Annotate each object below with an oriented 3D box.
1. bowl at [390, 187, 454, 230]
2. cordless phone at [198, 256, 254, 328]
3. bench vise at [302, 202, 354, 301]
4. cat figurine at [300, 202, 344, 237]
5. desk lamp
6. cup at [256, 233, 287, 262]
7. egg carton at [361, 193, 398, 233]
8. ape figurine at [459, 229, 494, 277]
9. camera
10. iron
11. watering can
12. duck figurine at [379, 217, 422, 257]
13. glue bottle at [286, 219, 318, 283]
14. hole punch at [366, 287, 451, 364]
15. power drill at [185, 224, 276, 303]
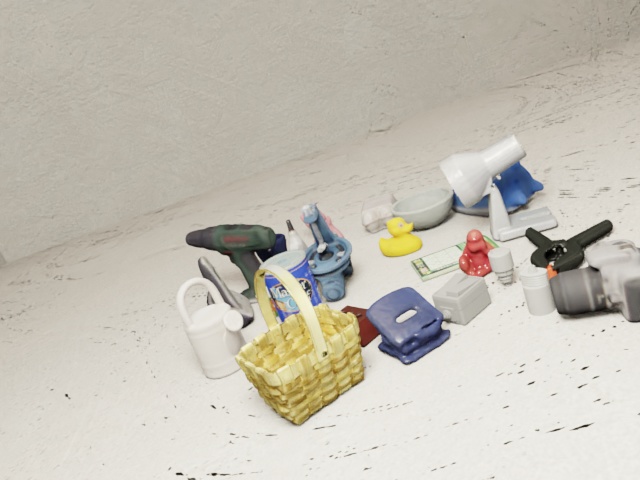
[{"bbox_3d":[0.271,-0.072,1.480,0.167,0.075,0.167,-18,18,6],"label":"bowl"},{"bbox_3d":[-0.227,0.109,1.313,0.094,0.185,0.147,-23,18,-9],"label":"cordless phone"},{"bbox_3d":[0.001,0.009,1.298,0.121,0.220,0.207,-22,18,-5],"label":"bench vise"},{"bbox_3d":[0.000,-0.049,1.640,0.067,0.118,0.127,-29,20,-25],"label":"cat figurine"},{"bbox_3d":[0.381,-0.111,1.243,0.203,0.214,0.118,-16,18,13],"label":"desk lamp"},{"bbox_3d":[-0.121,0.044,1.537,0.091,0.095,0.117,-21,18,-1],"label":"cup"},{"bbox_3d":[0.170,-0.077,1.616,0.107,0.069,0.150,-16,18,13],"label":"egg carton"},{"bbox_3d":[0.309,0.023,1.126,0.077,0.092,0.076,-10,20,29],"label":"ape figurine"},{"bbox_3d":[0.425,0.057,0.881,0.136,0.101,0.143,-14,19,20],"label":"camera"},{"bbox_3d":[0.410,-0.144,1.428,0.119,0.141,0.257,-33,21,-33],"label":"iron"},{"bbox_3d":[-0.209,0.163,1.118,0.172,0.194,0.101,-12,20,25],"label":"watering can"},{"bbox_3d":[0.186,-0.012,1.377,0.104,0.086,0.078,-11,20,28],"label":"duck figurine"},{"bbox_3d":[-0.048,0.031,1.366,0.037,0.173,0.078,-15,19,17],"label":"glue bottle"},{"bbox_3d":[0.148,0.139,0.963,0.109,0.091,0.100,-28,19,-21],"label":"hole punch"},{"bbox_3d":[-0.201,0.053,1.409,0.229,0.209,0.076,-14,19,20],"label":"power drill"}]
